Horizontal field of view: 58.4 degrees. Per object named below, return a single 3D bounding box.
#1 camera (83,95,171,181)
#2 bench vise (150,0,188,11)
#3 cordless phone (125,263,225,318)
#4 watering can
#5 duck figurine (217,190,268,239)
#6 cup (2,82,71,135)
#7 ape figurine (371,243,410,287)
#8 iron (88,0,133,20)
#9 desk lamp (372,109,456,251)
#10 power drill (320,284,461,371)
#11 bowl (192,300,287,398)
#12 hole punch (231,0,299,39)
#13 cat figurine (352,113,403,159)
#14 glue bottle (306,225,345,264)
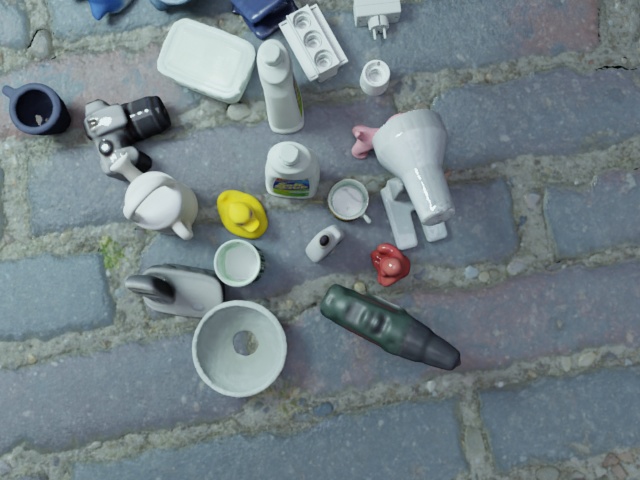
[{"bbox_3d":[-0.341,-0.197,1.033,0.137,0.101,0.143,-21,87,-1],"label":"camera"},{"bbox_3d":[-0.225,-0.499,0.990,0.207,0.219,0.121,-37,87,-1],"label":"bench vise"},{"bbox_3d":[-0.243,0.088,0.974,0.147,0.185,0.094,5,87,1],"label":"cordless phone"},{"bbox_3d":[-0.286,-0.069,0.979,0.173,0.194,0.101,26,87,2],"label":"watering can"},{"bbox_3d":[-0.144,-0.049,1.030,0.104,0.086,0.077,44,88,3],"label":"duck figurine"},{"bbox_3d":[-0.508,-0.234,1.039,0.117,0.095,0.092,32,87,2],"label":"cup"},{"bbox_3d":[0.126,0.046,1.020,0.076,0.092,0.078,18,87,2],"label":"ape figurine"},{"bbox_3d":[-0.373,-0.540,1.033,0.118,0.141,0.258,35,88,3],"label":"iron"},{"bbox_3d":[0.166,-0.096,0.967,0.118,0.213,0.203,-17,87,0],"label":"desk lamp"},{"bbox_3d":[0.111,0.142,0.956,0.229,0.208,0.076,24,87,2],"label":"power drill"},{"bbox_3d":[-0.138,0.190,1.022,0.167,0.074,0.167,0,87,1],"label":"bowl"},{"bbox_3d":[-0.106,-0.443,1.050,0.108,0.091,0.101,-38,87,-2],"label":"hole punch"},{"bbox_3d":[0.121,-0.188,1.020,0.127,0.117,0.067,-3,87,1],"label":"cat figurine"},{"bbox_3d":[0.009,0.004,0.982,0.078,0.173,0.037,-44,87,-2],"label":"glue bottle"}]
